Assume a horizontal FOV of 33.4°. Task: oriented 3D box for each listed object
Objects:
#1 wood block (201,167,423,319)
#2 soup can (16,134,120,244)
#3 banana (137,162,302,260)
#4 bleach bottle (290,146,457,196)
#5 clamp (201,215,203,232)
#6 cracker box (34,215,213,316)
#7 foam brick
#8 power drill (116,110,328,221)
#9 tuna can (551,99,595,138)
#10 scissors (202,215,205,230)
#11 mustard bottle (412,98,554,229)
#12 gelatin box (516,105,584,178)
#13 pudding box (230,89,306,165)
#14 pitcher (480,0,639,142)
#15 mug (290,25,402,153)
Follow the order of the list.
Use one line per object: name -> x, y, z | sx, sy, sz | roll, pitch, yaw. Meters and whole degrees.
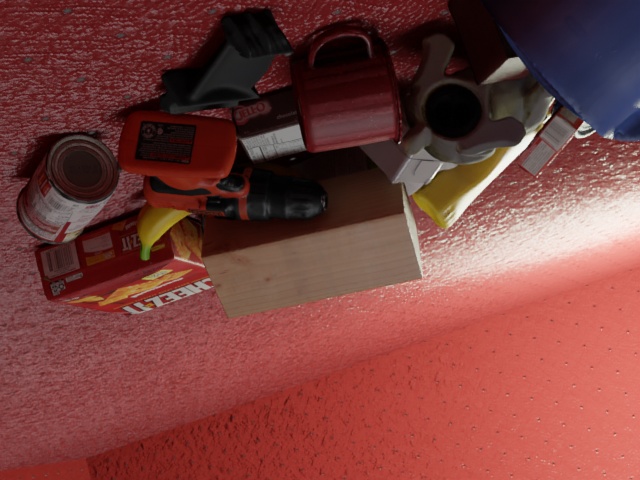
wood block -> -0.007, 0.002, 1.090 | 0.206, 0.091, 0.090 | -13, 127, 9
soup can -> -0.229, -0.045, 0.965 | 0.068, 0.068, 0.102 | -8, 164, -33
banana -> -0.118, -0.045, 1.135 | 0.198, 0.037, 0.069 | -24, 143, 5
bleach bottle -> 0.057, -0.068, 1.145 | 0.251, 0.102, 0.068 | -23, 140, 24
clamp -> -0.097, -0.012, 1.307 | 0.120, 0.039, 0.171 | -42, 151, 26
cracker box -> -0.215, 0.032, 1.286 | 0.164, 0.072, 0.213 | -19, 167, 11
foam brick -> 0.149, -0.174, 0.875 | 0.052, 0.078, 0.051 | -12, 166, -25
power drill -> -0.093, -0.060, 0.982 | 0.184, 0.057, 0.187 | 4, 167, 10
tuna can -> 0.292, -0.152, 1.151 | 0.086, 0.034, 0.086 | -33, 152, -21
scissors -> -0.070, -0.009, 1.273 | 0.096, 0.016, 0.201 | -36, 153, 12
mustard bottle -> 0.186, -0.098, 1.170 | 0.191, 0.058, 0.096 | -44, 170, 1
gelatin box -> 0.245, -0.114, 1.094 | 0.073, 0.030, 0.089 | -48, 174, -36
pudding box -> -0.022, -0.112, 1.007 | 0.113, 0.039, 0.090 | -14, 168, 1
pitcher -> 0.226, -0.197, 0.696 | 0.243, 0.145, 0.149 | -43, 138, 17
mug -> 0.020, -0.129, 0.907 | 0.081, 0.093, 0.117 | -11, 136, -3
